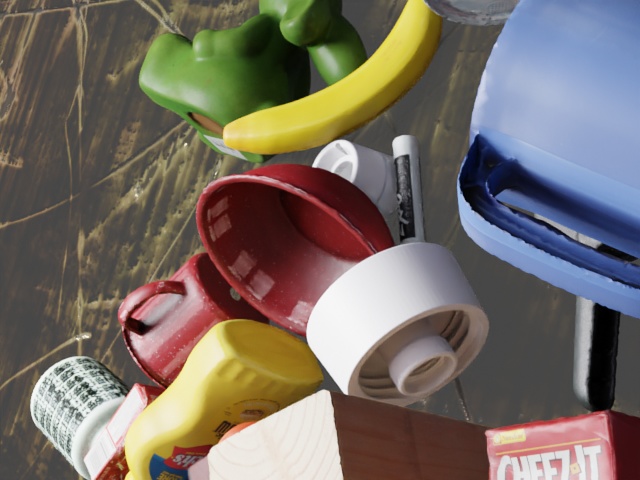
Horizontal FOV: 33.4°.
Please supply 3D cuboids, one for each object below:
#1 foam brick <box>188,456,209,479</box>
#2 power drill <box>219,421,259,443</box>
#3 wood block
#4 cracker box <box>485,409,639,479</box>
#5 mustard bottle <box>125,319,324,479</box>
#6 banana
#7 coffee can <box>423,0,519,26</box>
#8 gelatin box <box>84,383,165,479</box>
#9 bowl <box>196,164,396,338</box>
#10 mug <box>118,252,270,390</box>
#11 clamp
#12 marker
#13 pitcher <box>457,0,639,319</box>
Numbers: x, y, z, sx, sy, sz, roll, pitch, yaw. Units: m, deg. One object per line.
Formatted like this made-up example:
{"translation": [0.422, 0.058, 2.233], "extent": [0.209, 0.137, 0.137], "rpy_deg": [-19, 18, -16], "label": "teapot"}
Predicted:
{"translation": [-0.044, 0.177, 0.744], "extent": [0.051, 0.078, 0.053], "rpy_deg": [-37, 53, 33], "label": "foam brick"}
{"translation": [0.015, 0.193, 0.631], "extent": [0.057, 0.184, 0.188], "rpy_deg": [-29, 72, 16], "label": "power drill"}
{"translation": [0.055, 0.148, 0.543], "extent": [0.090, 0.205, 0.091], "rpy_deg": [-33, 52, 36], "label": "wood block"}
{"translation": [0.145, 0.193, 0.457], "extent": [0.072, 0.163, 0.213], "rpy_deg": [-18, 62, 41], "label": "cracker box"}
{"translation": [-0.089, 0.143, 0.792], "extent": [0.192, 0.096, 0.058], "rpy_deg": [-49, 46, 24], "label": "mustard bottle"}
{"translation": [0.022, -0.116, 0.774], "extent": [0.198, 0.037, 0.069], "rpy_deg": [-42, 81, 0], "label": "banana"}
{"translation": [0.112, -0.229, 0.705], "extent": [0.103, 0.102, 0.140], "rpy_deg": [-23, 59, 41], "label": "coffee can"}
{"translation": [-0.134, 0.160, 0.856], "extent": [0.089, 0.073, 0.030], "rpy_deg": [-54, 43, 18], "label": "gelatin box"}
{"translation": [-0.005, 0.001, 0.740], "extent": [0.162, 0.162, 0.055], "rpy_deg": [-9, 36, 47], "label": "bowl"}
{"translation": [-0.102, 0.060, 0.828], "extent": [0.082, 0.117, 0.093], "rpy_deg": [-43, 46, 22], "label": "mug"}
{"translation": [0.162, 0.010, 0.606], "extent": [0.120, 0.039, 0.171], "rpy_deg": [-45, 41, 19], "label": "clamp"}
{"translation": [0.063, -0.016, 0.742], "extent": [0.020, 0.020, 0.121], "rpy_deg": [-24, 59, 41], "label": "marker"}
{"translation": [0.191, -0.027, 0.480], "extent": [0.243, 0.144, 0.149], "rpy_deg": [31, 104, 34], "label": "pitcher"}
